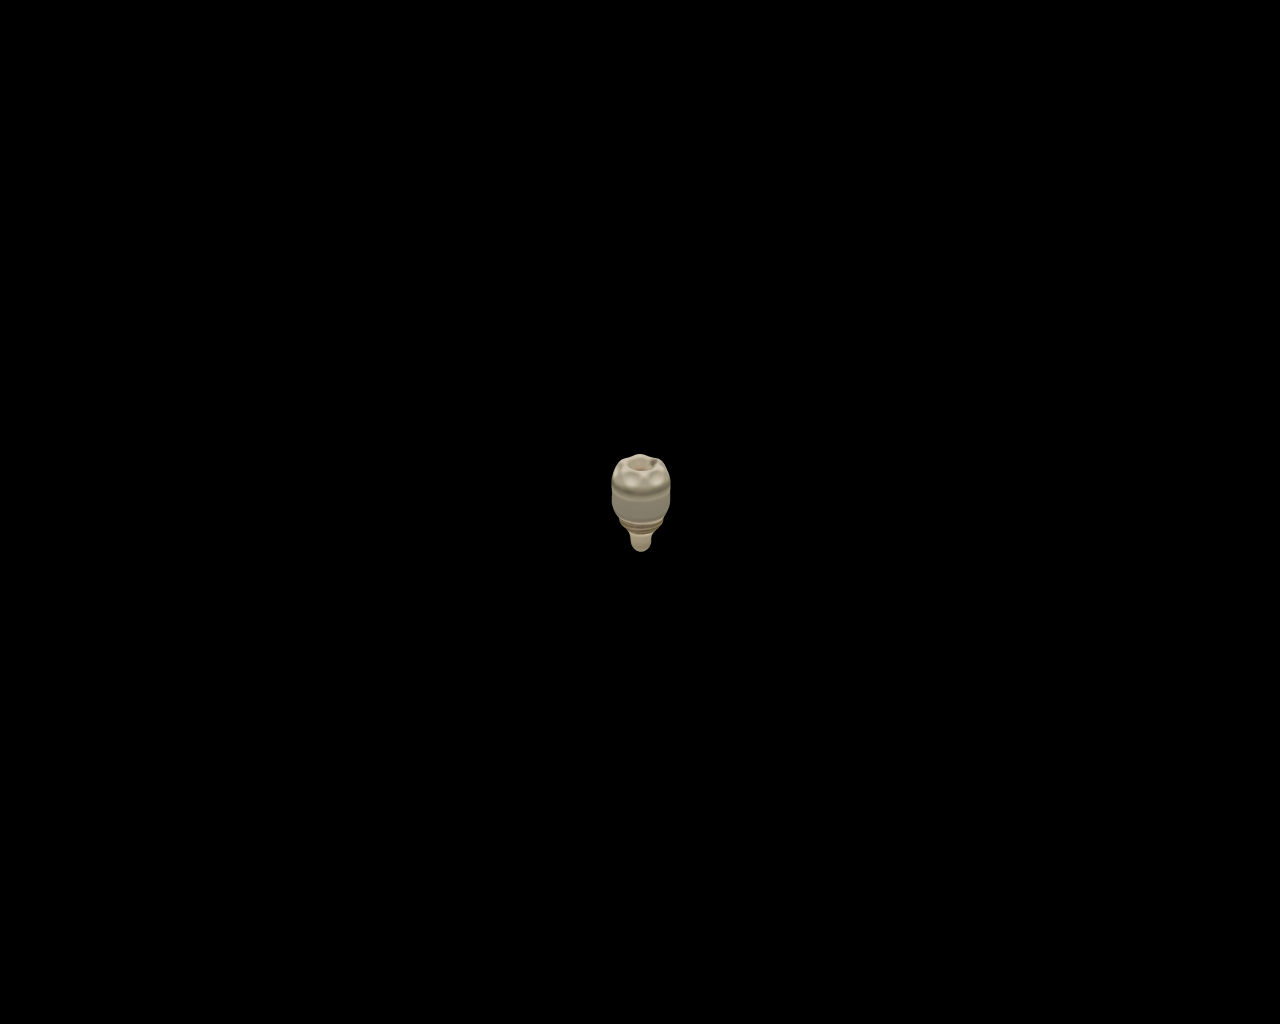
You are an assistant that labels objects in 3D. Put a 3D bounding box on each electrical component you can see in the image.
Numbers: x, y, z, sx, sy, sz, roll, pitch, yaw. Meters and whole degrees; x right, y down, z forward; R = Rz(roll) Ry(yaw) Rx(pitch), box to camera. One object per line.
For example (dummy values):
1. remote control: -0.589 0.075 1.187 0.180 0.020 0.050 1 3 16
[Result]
1. electrical component: 0.001 -0.003 0.650 0.035 0.061 0.035 0 30 0
